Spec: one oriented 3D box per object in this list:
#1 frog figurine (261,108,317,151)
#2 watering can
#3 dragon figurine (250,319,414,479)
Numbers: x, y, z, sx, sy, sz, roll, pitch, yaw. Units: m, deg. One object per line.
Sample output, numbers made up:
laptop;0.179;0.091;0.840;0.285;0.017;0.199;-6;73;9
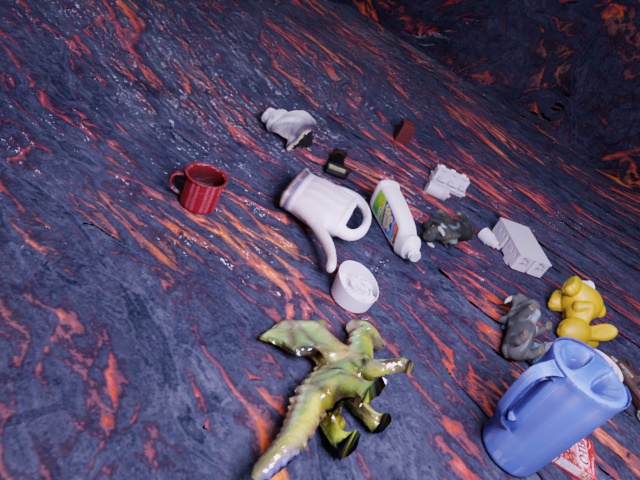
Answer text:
frog figurine;-0.092;-0.352;1.537;0.139;0.120;0.161;-31;73;-31
watering can;0.004;-0.061;1.206;0.225;0.102;0.354;29;32;5
dragon figurine;-0.007;0.219;0.851;0.412;0.120;0.245;-9;30;-44
